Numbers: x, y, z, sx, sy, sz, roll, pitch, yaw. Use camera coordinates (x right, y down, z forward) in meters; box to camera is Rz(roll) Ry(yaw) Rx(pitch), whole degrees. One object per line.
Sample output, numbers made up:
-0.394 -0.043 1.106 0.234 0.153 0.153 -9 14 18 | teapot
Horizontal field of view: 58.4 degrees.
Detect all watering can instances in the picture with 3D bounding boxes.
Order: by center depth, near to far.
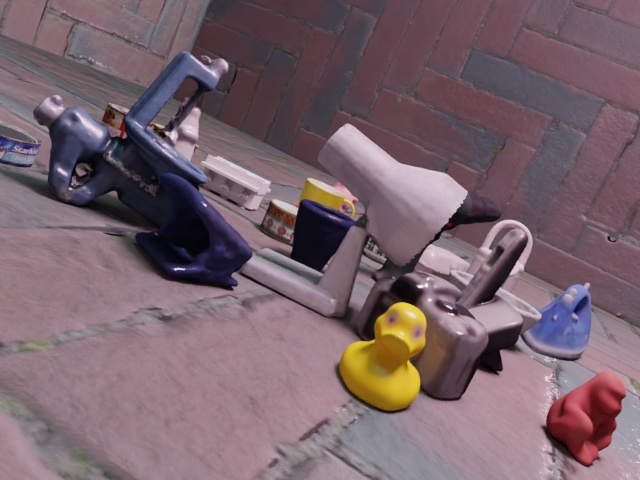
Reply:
0.366 0.054 1.166 0.101 0.194 0.172 22 10 -18 | watering can

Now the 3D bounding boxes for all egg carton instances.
0.257 0.056 1.257 0.151 0.069 0.107 19 12 -31 | egg carton

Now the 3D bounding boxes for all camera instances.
0.137 0.099 0.649 0.137 0.101 0.142 16 13 -41 | camera

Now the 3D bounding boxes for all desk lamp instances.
0.043 -0.017 0.692 0.203 0.213 0.118 26 10 3 | desk lamp

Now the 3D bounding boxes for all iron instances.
0.475 0.145 1.112 0.118 0.141 0.259 30 11 28 | iron

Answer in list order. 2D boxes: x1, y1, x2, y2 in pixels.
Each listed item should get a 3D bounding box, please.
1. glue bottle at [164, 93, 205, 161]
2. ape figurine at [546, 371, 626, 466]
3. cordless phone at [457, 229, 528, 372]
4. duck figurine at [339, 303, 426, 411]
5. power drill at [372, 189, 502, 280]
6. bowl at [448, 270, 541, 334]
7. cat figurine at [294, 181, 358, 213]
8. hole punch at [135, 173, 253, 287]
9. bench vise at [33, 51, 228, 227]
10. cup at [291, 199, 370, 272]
-0.211 -0.145 0.864 0.037 0.173 0.077 17 12 -37 | glue bottle
0.291 0.183 0.611 0.078 0.092 0.076 21 10 -19 | ape figurine
0.240 0.072 0.794 0.094 0.185 0.147 24 10 -8 | cordless phone
0.068 0.098 0.528 0.077 0.086 0.105 27 10 10 | duck figurine
0.189 -0.004 0.998 0.230 0.208 0.075 20 11 -27 | power drill
0.282 0.119 0.973 0.167 0.075 0.167 24 10 -4 | bowl
0.016 -0.089 1.286 0.127 0.118 0.067 25 10 3 | cat figurine
-0.127 -0.012 0.612 0.101 0.091 0.108 15 14 -44 | hole punch
-0.204 -0.130 0.662 0.208 0.220 0.121 15 14 -44 | bench vise
0.008 0.003 0.850 0.118 0.095 0.091 22 10 -17 | cup
